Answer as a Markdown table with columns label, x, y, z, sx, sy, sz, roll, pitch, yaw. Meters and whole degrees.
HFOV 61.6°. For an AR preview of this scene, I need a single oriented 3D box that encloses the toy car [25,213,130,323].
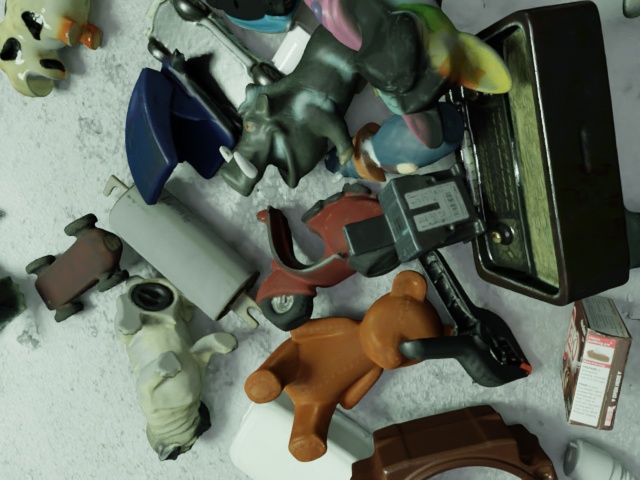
| label | x | y | z | sx | sy | sz | roll | pitch | yaw |
| --- | --- | --- | --- | --- | --- | --- | --- | --- | --- |
| toy car | -0.300 | 0.038 | 0.664 | 0.202 | 0.053 | 0.089 | -29 | 95 | 41 |

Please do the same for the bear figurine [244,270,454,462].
| label | x | y | z | sx | sy | sz | roll | pitch | yaw |
| --- | --- | --- | --- | --- | --- | --- | --- | --- | --- |
| bear figurine | 0.041 | 0.126 | 0.558 | 0.196 | 0.132 | 0.120 | -26 | 103 | 25 |

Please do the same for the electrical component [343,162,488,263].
| label | x | y | z | sx | sy | sz | roll | pitch | yaw |
| --- | --- | --- | --- | --- | --- | --- | --- | --- | --- |
| electrical component | 0.083 | -0.021 | 0.496 | 0.119 | 0.047 | 0.075 | -12 | 76 | -14 |

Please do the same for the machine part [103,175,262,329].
| label | x | y | z | sx | sy | sz | roll | pitch | yaw |
| --- | --- | --- | --- | --- | --- | --- | --- | --- | --- |
| machine part | -0.155 | 0.010 | 0.615 | 0.243 | 0.079 | 0.079 | 42 | 109 | 6 |

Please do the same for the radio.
| label | x | y | z | sx | sy | sz | roll | pitch | yaw |
| --- | --- | --- | --- | --- | --- | --- | --- | --- | --- |
| radio | 0.180 | -0.069 | 0.465 | 0.073 | 0.131 | 0.229 | -13 | 99 | -17 |

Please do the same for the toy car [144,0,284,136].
| label | x | y | z | sx | sy | sz | roll | pitch | yaw |
| --- | --- | --- | --- | --- | --- | --- | --- | --- | --- |
| toy car | -0.106 | -0.185 | 0.573 | 0.202 | 0.056 | 0.073 | 44 | 116 | 5 |

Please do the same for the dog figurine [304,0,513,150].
| label | x | y | z | sx | sy | sz | roll | pitch | yaw |
| --- | --- | --- | --- | --- | --- | --- | --- | --- | --- |
| dog figurine | 0.069 | -0.188 | 0.444 | 0.108 | 0.191 | 0.219 | -37 | 85 | 37 |

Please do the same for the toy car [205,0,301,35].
| label | x | y | z | sx | sy | sz | roll | pitch | yaw |
| --- | --- | --- | --- | --- | --- | --- | --- | --- | --- |
| toy car | -0.064 | -0.287 | 0.509 | 0.109 | 0.103 | 0.161 | 19 | 150 | 35 |

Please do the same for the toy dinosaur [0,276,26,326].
| label | x | y | z | sx | sy | sz | roll | pitch | yaw |
| --- | --- | --- | --- | --- | --- | --- | --- | --- | --- |
| toy dinosaur | -0.561 | 0.038 | 0.727 | 0.405 | 0.131 | 0.192 | 12 | 104 | 20 |

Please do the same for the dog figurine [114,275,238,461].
| label | x | y | z | sx | sy | sz | roll | pitch | yaw |
| --- | --- | --- | --- | --- | --- | --- | --- | --- | --- |
| dog figurine | -0.197 | 0.156 | 0.657 | 0.172 | 0.121 | 0.190 | 53 | 134 | 35 |

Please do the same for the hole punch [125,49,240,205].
| label | x | y | z | sx | sy | sz | roll | pitch | yaw |
| --- | --- | --- | --- | --- | --- | --- | --- | --- | --- |
| hole punch | -0.164 | -0.110 | 0.563 | 0.116 | 0.092 | 0.142 | 51 | 148 | -1 |

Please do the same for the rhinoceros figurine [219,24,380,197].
| label | x | y | z | sx | sy | sz | roll | pitch | yaw |
| --- | --- | --- | --- | --- | --- | --- | --- | --- | --- |
| rhinoceros figurine | -0.018 | -0.119 | 0.512 | 0.112 | 0.073 | 0.190 | 36 | 92 | -31 |

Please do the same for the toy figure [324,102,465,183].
| label | x | y | z | sx | sy | sz | roll | pitch | yaw |
| --- | --- | --- | --- | --- | --- | --- | --- | --- | --- |
| toy figure | 0.065 | -0.088 | 0.525 | 0.057 | 0.064 | 0.155 | 46 | 147 | -24 |

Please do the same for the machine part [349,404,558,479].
| label | x | y | z | sx | sy | sz | roll | pitch | yaw |
| --- | --- | --- | --- | --- | --- | --- | --- | --- | --- |
| machine part | 0.142 | 0.288 | 0.552 | 0.201 | 0.087 | 0.201 | -12 | 97 | 0 |

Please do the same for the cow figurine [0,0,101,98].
| label | x | y | z | sx | sy | sz | roll | pitch | yaw |
| --- | --- | --- | --- | --- | --- | --- | --- | --- | --- |
| cow figurine | -0.317 | -0.257 | 0.604 | 0.127 | 0.085 | 0.194 | 19 | 108 | 7 |

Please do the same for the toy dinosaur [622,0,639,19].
| label | x | y | z | sx | sy | sz | roll | pitch | yaw |
| --- | --- | --- | --- | --- | --- | --- | --- | --- | --- |
| toy dinosaur | 0.289 | -0.264 | 0.391 | 0.472 | 0.105 | 0.198 | 24 | 128 | 24 |

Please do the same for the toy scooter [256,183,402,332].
| label | x | y | z | sx | sy | sz | roll | pitch | yaw |
| --- | --- | --- | --- | --- | --- | --- | --- | --- | --- |
| toy scooter | -0.001 | -0.002 | 0.568 | 0.184 | 0.075 | 0.135 | -33 | 63 | 7 |

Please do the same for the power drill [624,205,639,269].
| label | x | y | z | sx | sy | sz | roll | pitch | yaw |
| --- | --- | --- | --- | --- | --- | --- | --- | --- | --- |
| power drill | 0.342 | -0.046 | 0.463 | 0.207 | 0.086 | 0.231 | -10 | 101 | 11 |
